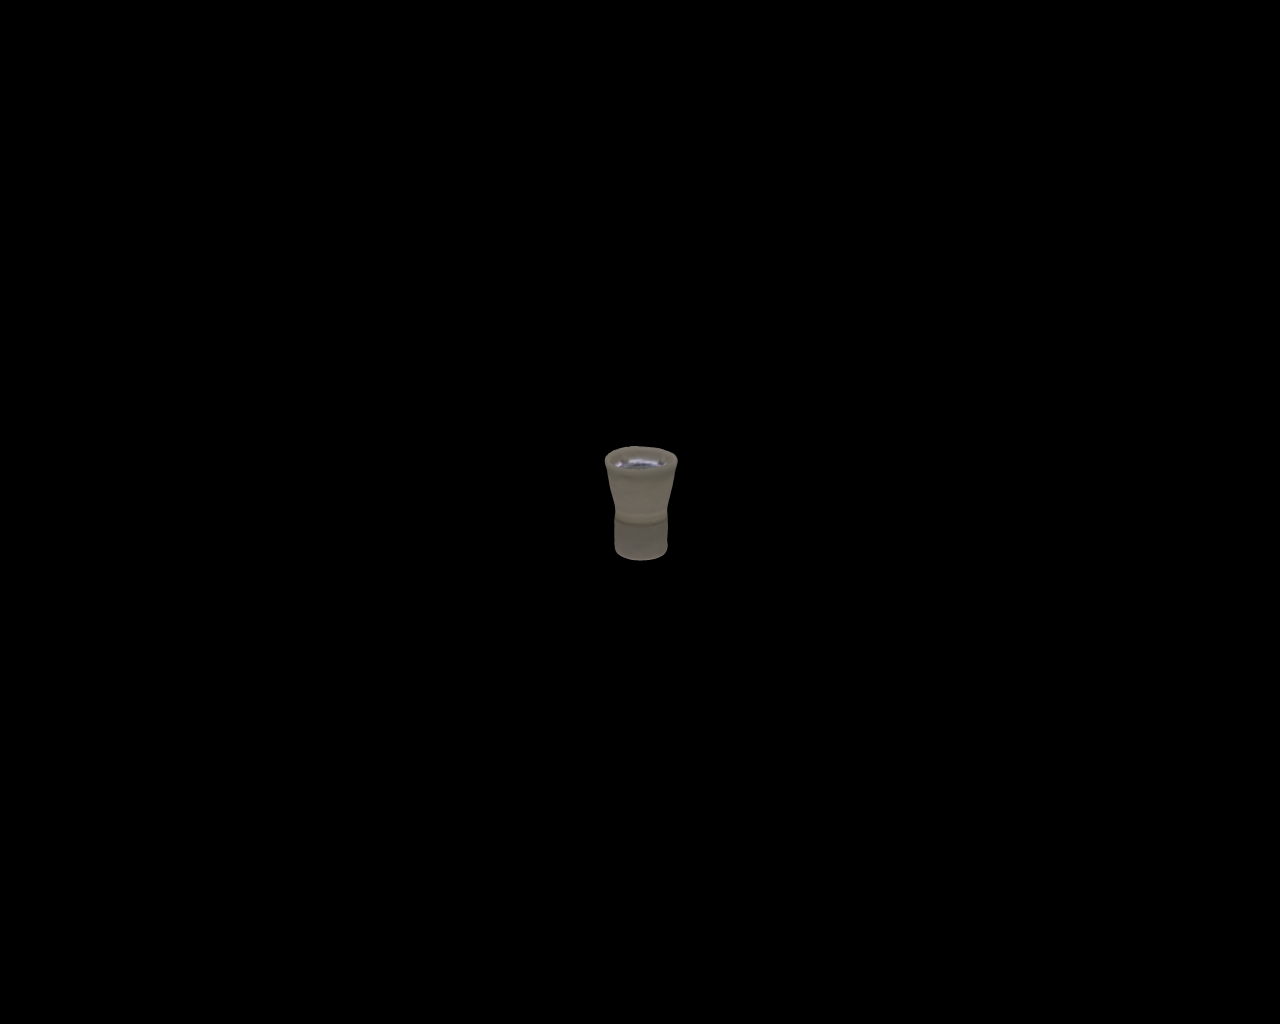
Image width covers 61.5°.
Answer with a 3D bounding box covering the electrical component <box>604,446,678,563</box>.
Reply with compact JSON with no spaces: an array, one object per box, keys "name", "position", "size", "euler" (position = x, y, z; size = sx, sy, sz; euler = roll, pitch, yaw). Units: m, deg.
[{"name":"electrical component","position":[0.001,-0.003,0.650],"size":[0.044,0.065,0.044],"euler":[0,20,0]}]
